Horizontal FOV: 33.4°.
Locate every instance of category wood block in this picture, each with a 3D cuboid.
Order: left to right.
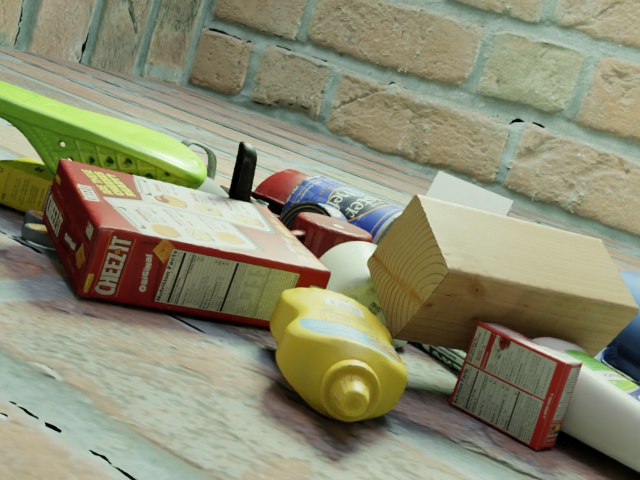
[{"bbox_3d":[0.157,0.041,0.919,0.205,0.090,0.091,11,42,-28],"label":"wood block"}]

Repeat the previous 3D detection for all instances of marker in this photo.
[{"bbox_3d":[0.119,0.106,0.993,0.020,0.020,0.121,11,11,-34],"label":"marker"}]

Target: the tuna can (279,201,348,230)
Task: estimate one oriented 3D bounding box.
[{"bbox_3d":[-0.008,0.001,1.166,0.086,0.086,0.033,24,10,33],"label":"tuna can"}]

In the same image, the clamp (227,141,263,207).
[{"bbox_3d":[-0.087,-0.030,1.067,0.171,0.120,0.039,46,28,-48],"label":"clamp"}]

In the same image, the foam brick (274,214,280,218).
[{"bbox_3d":[-0.085,-0.009,1.191,0.053,0.051,0.078,21,10,14],"label":"foam brick"}]

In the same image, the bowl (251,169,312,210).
[{"bbox_3d":[-0.015,-0.052,1.438,0.162,0.055,0.162,26,-4,1],"label":"bowl"}]

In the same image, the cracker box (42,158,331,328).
[{"bbox_3d":[-0.121,0.007,0.939,0.213,0.072,0.164,12,17,-29],"label":"cracker box"}]

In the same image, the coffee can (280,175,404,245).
[{"bbox_3d":[0.036,-0.006,1.235,0.140,0.103,0.102,24,11,36],"label":"coffee can"}]

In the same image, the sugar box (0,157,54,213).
[{"bbox_3d":[-0.240,-0.037,1.088,0.176,0.048,0.093,17,9,5],"label":"sugar box"}]

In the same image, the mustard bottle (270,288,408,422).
[{"bbox_3d":[0.015,0.088,0.783,0.096,0.058,0.191,23,8,-9],"label":"mustard bottle"}]

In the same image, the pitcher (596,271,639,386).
[{"bbox_3d":[0.368,0.111,1.136,0.149,0.145,0.243,27,2,-18],"label":"pitcher"}]

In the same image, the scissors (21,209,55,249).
[{"bbox_3d":[-0.189,0.011,0.995,0.202,0.016,0.096,19,11,7],"label":"scissors"}]

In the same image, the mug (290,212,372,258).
[{"bbox_3d":[-0.005,0.020,1.071,0.117,0.081,0.093,10,12,-40],"label":"mug"}]

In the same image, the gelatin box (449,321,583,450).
[{"bbox_3d":[0.153,0.113,0.842,0.089,0.073,0.030,25,12,40],"label":"gelatin box"}]

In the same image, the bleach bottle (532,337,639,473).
[{"bbox_3d":[0.267,0.159,0.822,0.251,0.068,0.102,30,8,41],"label":"bleach bottle"}]

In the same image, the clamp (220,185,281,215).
[{"bbox_3d":[-0.064,-0.028,1.383,0.164,0.036,0.210,21,3,-37],"label":"clamp"}]
